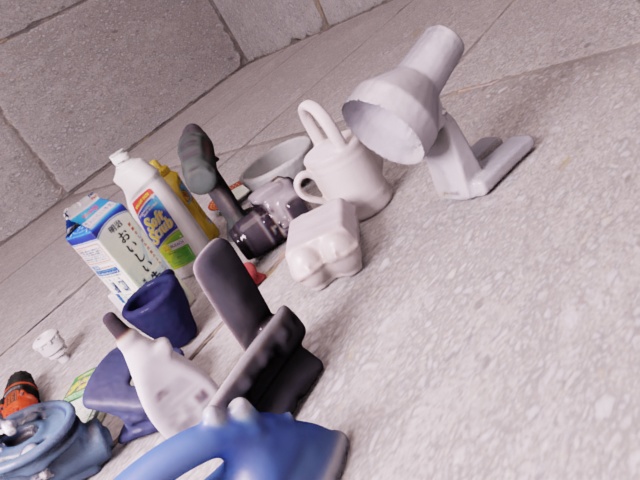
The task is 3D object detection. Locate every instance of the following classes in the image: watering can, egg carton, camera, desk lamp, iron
[{"bbox_3d":[0.031,-0.134,0.880,0.100,0.194,0.173,3,41,51],"label":"watering can"},{"bbox_3d":[0.007,0.003,0.800,0.107,0.069,0.150,-26,25,13],"label":"egg carton"},{"bbox_3d":[-0.090,-0.040,0.957,0.137,0.101,0.142,-35,24,-9],"label":"camera"},{"bbox_3d":[0.153,-0.156,0.756,0.203,0.214,0.117,-41,26,-21],"label":"desk lamp"},{"bbox_3d":[-0.098,0.207,0.445,0.259,0.142,0.118,-42,26,-22],"label":"iron"}]

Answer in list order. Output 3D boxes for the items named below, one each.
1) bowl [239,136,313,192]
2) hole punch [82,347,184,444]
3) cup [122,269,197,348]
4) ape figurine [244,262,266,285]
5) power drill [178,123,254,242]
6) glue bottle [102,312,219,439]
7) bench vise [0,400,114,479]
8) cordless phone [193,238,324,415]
[{"bbox_3d":[-0.074,-0.136,1.153,0.167,0.075,0.167,-25,25,13],"label":"bowl"},{"bbox_3d":[-0.216,0.176,0.703,0.101,0.091,0.108,-23,26,19],"label":"hole punch"},{"bbox_3d":[-0.221,0.105,0.841,0.091,0.095,0.118,-22,26,20],"label":"cup"},{"bbox_3d":[-0.139,0.040,0.872,0.076,0.092,0.077,-36,25,-11],"label":"ape figurine"},{"bbox_3d":[-0.198,-0.109,1.082,0.075,0.209,0.229,-30,24,3],"label":"power drill"},{"bbox_3d":[-0.175,0.142,0.619,0.078,0.173,0.037,-39,25,-15],"label":"glue bottle"},{"bbox_3d":[-0.365,0.230,0.617,0.121,0.220,0.208,0,39,49],"label":"bench vise"},{"bbox_3d":[-0.092,0.103,0.583,0.093,0.185,0.148,-11,31,38],"label":"cordless phone"}]
